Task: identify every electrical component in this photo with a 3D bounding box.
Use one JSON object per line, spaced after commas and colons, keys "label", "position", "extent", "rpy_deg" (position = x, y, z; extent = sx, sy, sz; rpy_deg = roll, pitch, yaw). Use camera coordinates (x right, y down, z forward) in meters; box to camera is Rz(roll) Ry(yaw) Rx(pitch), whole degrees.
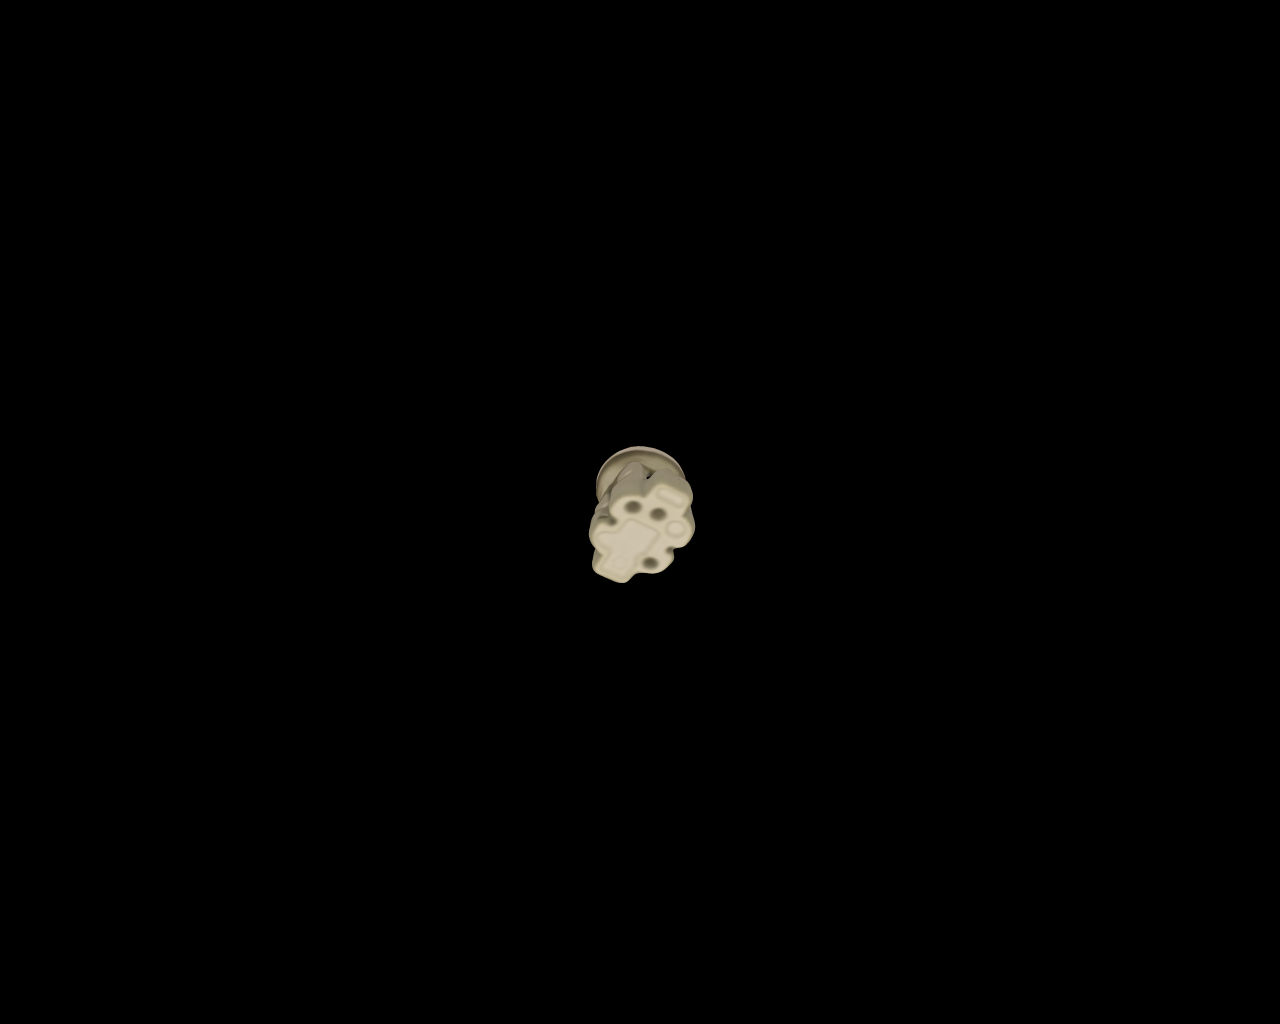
{"label": "electrical component", "position": [0.001, -0.003, 0.650], "extent": [0.058, 0.078, 0.057], "rpy_deg": [27, 32, -18]}
